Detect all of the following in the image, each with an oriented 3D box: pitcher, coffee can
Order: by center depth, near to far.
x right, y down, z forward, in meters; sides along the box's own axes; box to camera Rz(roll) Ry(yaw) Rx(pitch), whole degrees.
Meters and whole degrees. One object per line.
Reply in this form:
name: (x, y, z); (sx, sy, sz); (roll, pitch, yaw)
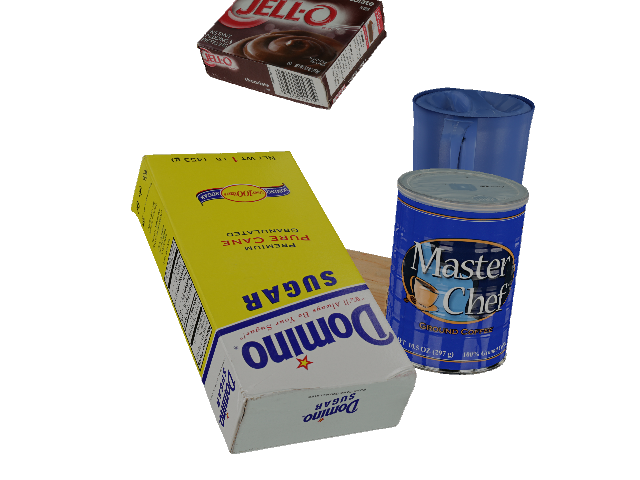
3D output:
coffee can: (0.107, 0.022, 0.856); (0.103, 0.140, 0.103); (4, 18, -1)
pitcher: (0.161, -0.043, 1.205); (0.149, 0.243, 0.145); (-9, 24, -25)

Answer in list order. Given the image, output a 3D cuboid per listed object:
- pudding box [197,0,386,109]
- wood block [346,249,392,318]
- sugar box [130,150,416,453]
pudding box: (-0.021, -0.150, 0.795); (0.114, 0.090, 0.039); (21, -31, 25)
wood block: (-0.015, 0.058, 1.179); (0.206, 0.091, 0.090); (12, 23, 18)
sugar box: (-0.029, 0.023, 0.552); (0.093, 0.048, 0.176); (-5, 42, -27)
